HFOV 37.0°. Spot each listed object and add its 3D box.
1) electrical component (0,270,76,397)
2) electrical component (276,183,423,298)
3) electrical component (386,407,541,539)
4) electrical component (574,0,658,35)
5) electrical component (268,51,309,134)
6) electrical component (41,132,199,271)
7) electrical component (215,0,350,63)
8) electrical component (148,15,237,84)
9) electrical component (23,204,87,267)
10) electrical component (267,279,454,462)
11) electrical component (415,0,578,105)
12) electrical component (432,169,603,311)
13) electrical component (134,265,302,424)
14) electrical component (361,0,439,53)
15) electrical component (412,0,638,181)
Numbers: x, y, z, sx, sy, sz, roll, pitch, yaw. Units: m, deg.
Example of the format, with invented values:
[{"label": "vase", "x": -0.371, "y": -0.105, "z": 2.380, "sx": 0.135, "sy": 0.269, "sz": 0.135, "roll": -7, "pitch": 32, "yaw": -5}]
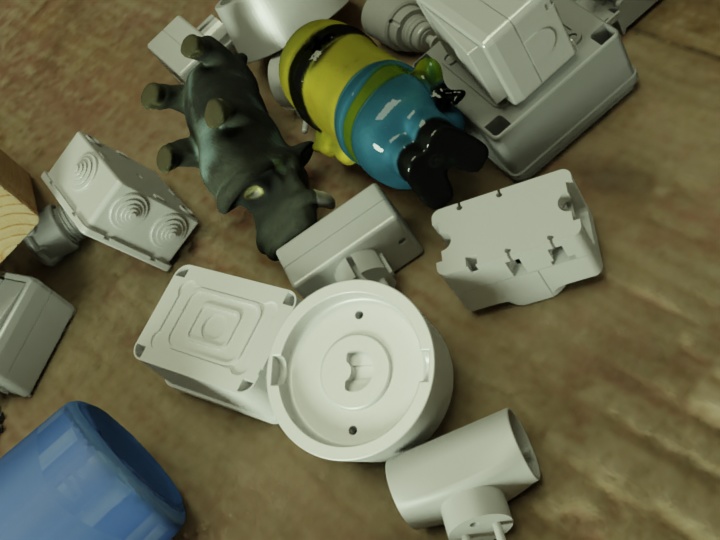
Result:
[{"label": "electrical component", "x": -0.279, "y": 0.052, "z": 0.832, "sx": 0.062, "sy": 0.061, "sz": 0.096, "roll": 9, "pitch": 65, "yaw": 34}, {"label": "electrical component", "x": 0.000, "y": 0.000, "z": 0.713, "sx": 0.083, "sy": 0.047, "sz": 0.075, "roll": -34, "pitch": 49, "yaw": 6}, {"label": "electrical component", "x": 0.062, "y": 0.126, "z": 0.598, "sx": 0.077, "sy": 0.043, "sz": 0.079, "roll": -26, "pitch": 51, "yaw": 13}, {"label": "electrical component", "x": 0.176, "y": -0.204, "z": 0.735, "sx": 0.081, "sy": 0.063, "sz": 0.042, "roll": -41, "pitch": 50, "yaw": 0}, {"label": "electrical component", "x": -0.030, "y": -0.138, "z": 0.823, "sx": 0.077, "sy": 0.044, "sz": 0.079, "roll": -9, "pitch": 56, "yaw": 25}, {"label": "electrical component", "x": -0.181, "y": -0.054, "z": 0.821, "sx": 0.048, "sy": 0.100, "sz": 0.100, "roll": -52, "pitch": 49, "yaw": 8}, {"label": "electrical component", "x": -0.065, "y": -0.220, "z": 0.858, "sx": 0.108, "sy": 0.060, "sz": 0.108, "roll": -28, "pitch": 23, "yaw": 13}, {"label": "electrical component", "x": -0.127, "y": -0.189, "z": 0.910, "sx": 0.077, "sy": 0.047, "sz": 0.066, "roll": -45, "pitch": 49, "yaw": -3}, {"label": "electrical component", "x": -0.243, "y": -0.035, "z": 0.880, "sx": 0.062, "sy": 0.048, "sz": 0.048, "roll": -30, "pitch": 50, "yaw": 1}, {"label": "electrical component", "x": 0.005, "y": 0.065, "z": 0.654, "sx": 0.108, "sy": 0.060, "sz": 0.108, "roll": -7, "pitch": 71, "yaw": 22}, {"label": "electrical component", "x": 0.079, "y": -0.157, "z": 0.683, "sx": 0.061, "sy": 0.061, "sz": 0.096, "roll": -42, "pitch": 49, "yaw": 0}, {"label": "electrical component", "x": 0.098, "y": -0.015, "z": 0.661, "sx": 0.089, "sy": 0.055, "sz": 0.050, "roll": -17, "pitch": 53, "yaw": 20}, {"label": "electrical component", "x": -0.084, "y": 0.050, "z": 0.722, "sx": 0.113, "sy": 0.057, "sz": 0.078, "roll": 13, "pitch": 68, "yaw": 35}, {"label": "electrical component", "x": 0.035, "y": -0.186, "z": 0.819, "sx": 0.040, "sy": 0.040, "sz": 0.078, "roll": -46, "pitch": 49, "yaw": -4}, {"label": "electrical component", "x": 0.110, "y": -0.133, "z": 0.730, "sx": 0.109, "sy": 0.056, "sz": 0.108, "roll": -41, "pitch": 49, "yaw": 0}]
